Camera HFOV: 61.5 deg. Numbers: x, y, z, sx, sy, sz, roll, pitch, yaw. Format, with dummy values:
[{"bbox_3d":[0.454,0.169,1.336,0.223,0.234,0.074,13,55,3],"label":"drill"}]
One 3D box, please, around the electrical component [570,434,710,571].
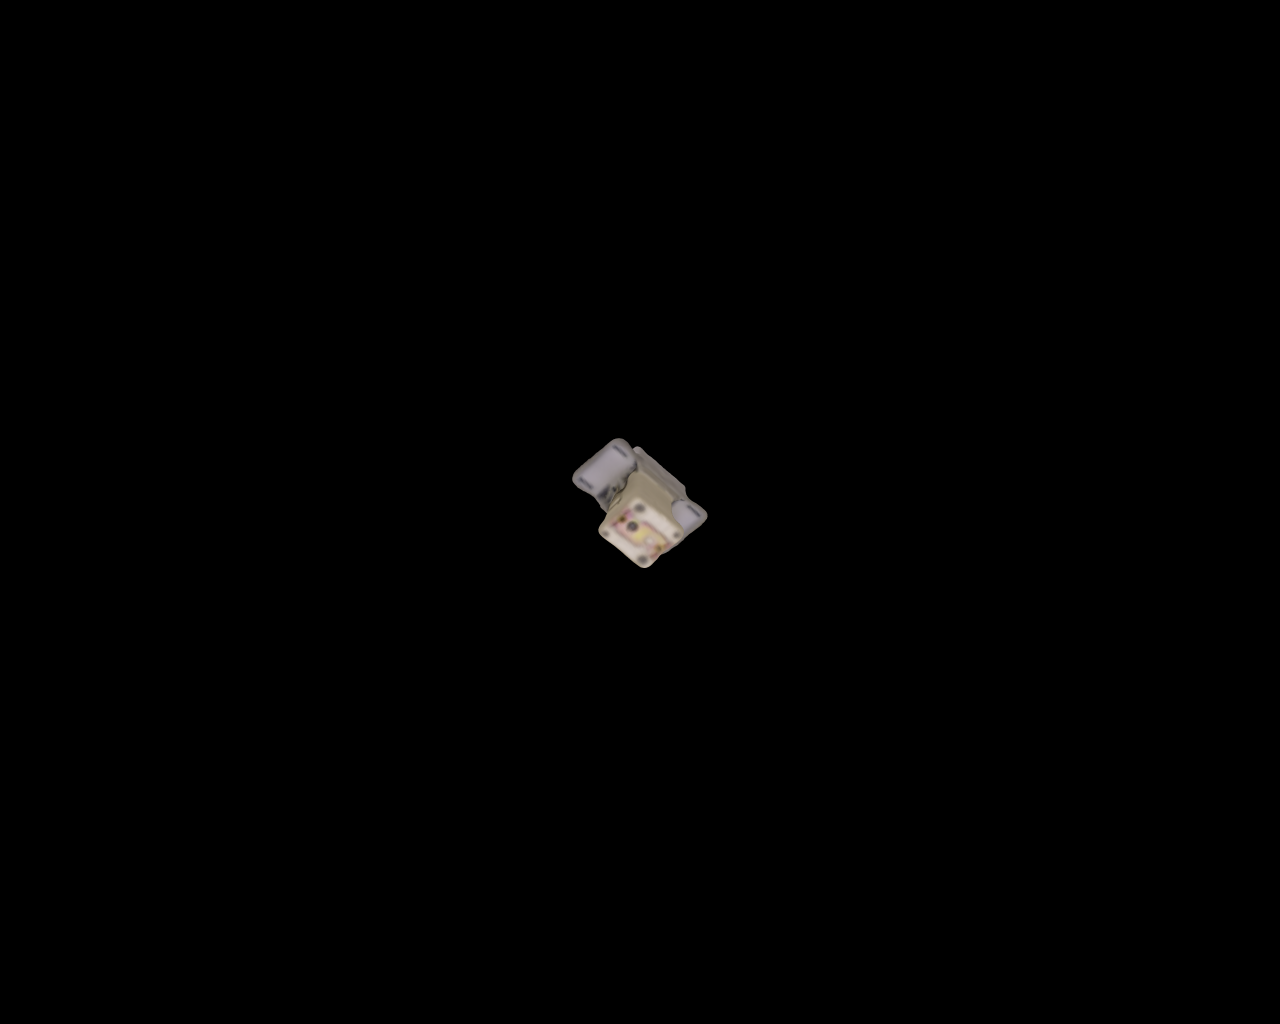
[{"bbox_3d":[0.001,-0.003,0.650,0.081,0.042,0.064,39,24,-22],"label":"electrical component"}]
